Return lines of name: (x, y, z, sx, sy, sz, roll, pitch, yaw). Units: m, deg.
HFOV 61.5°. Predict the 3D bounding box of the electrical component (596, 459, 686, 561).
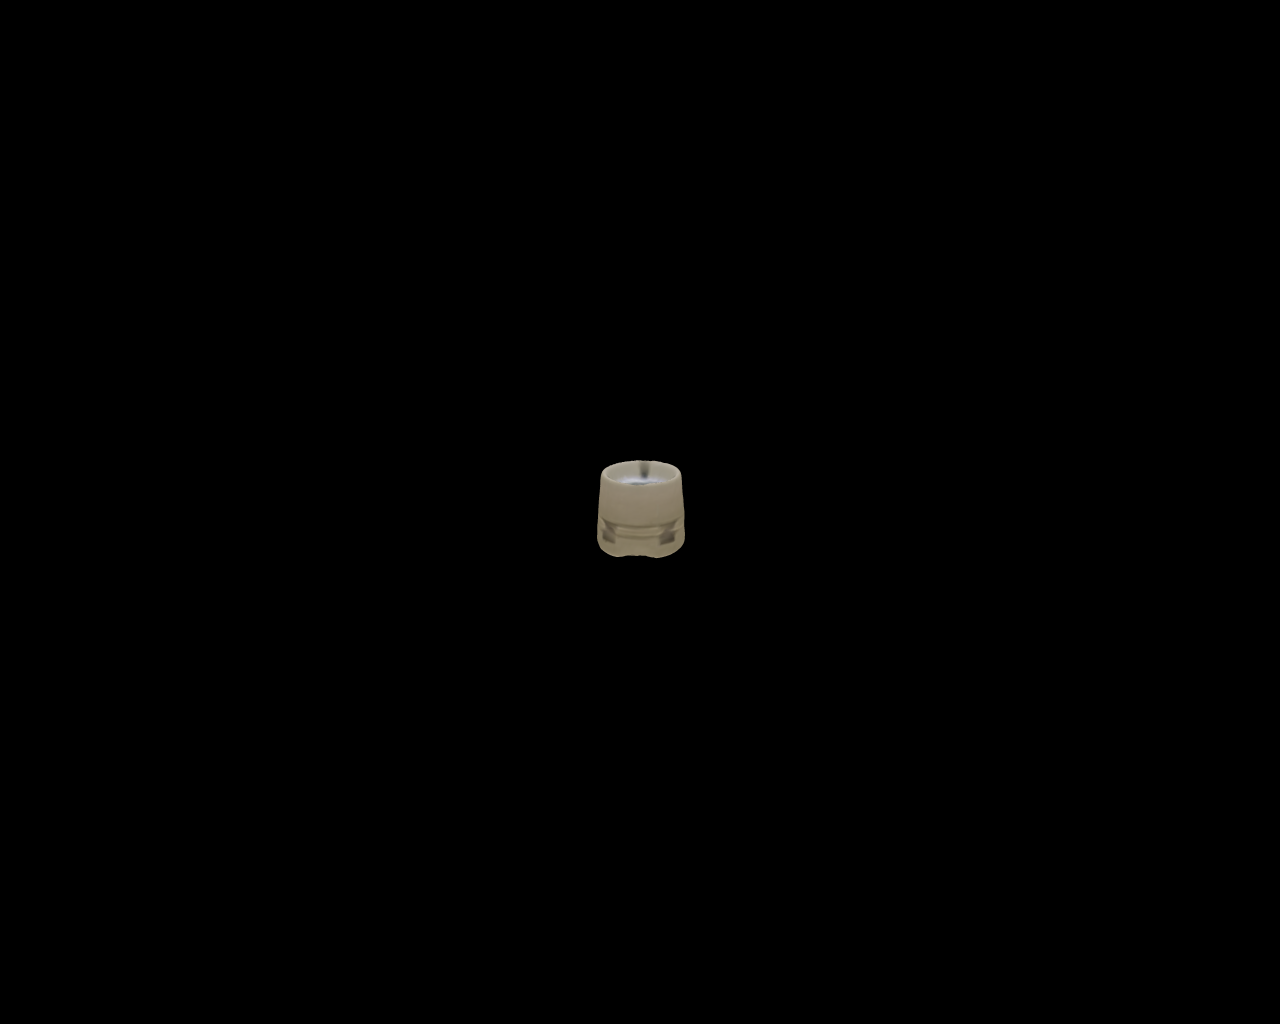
electrical component: (0.001, -0.003, 0.650, 0.055, 0.047, 0.055, 0, 21, 0)
